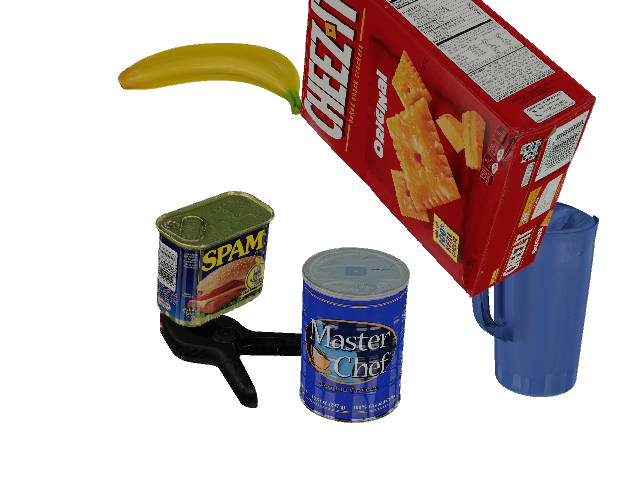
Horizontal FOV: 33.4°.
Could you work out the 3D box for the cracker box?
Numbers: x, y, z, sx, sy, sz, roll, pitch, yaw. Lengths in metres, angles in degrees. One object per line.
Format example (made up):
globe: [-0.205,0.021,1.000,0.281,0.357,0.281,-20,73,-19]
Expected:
cracker box: [0.073,-0.091,0.738,0.072,0.214,0.164,-28,-31,-25]

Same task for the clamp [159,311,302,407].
clamp: [-0.110,0.127,1.237,0.210,0.036,0.164,14,25,24]

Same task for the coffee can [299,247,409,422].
coffee can: [0.032,0.091,1.043,0.103,0.140,0.103,1,24,-1]

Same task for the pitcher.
pitcher: [0.277,0.078,1.391,0.149,0.243,0.144,5,20,16]

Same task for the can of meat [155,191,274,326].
can of meat: [-0.091,0.016,0.911,0.058,0.084,0.101,32,38,34]

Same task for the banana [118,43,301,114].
banana: [-0.100,-0.166,1.042,0.198,0.037,0.069,9,45,19]
